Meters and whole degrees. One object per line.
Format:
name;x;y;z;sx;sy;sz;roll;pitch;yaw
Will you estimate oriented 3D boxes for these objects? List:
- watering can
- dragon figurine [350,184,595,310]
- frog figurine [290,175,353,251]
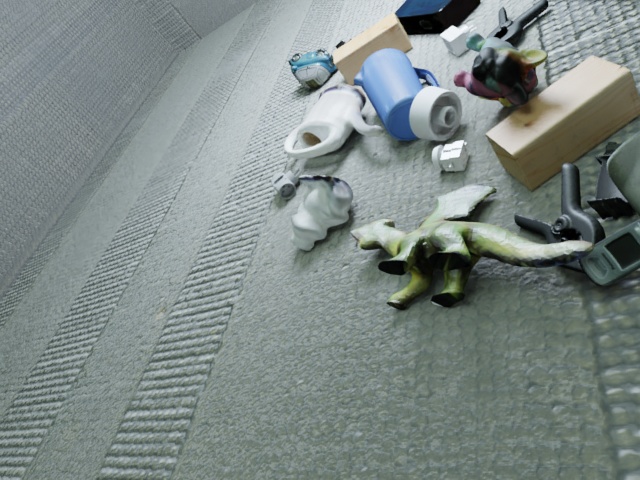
watering can;0.050;-0.293;1.275;0.346;0.102;0.229;-3;49;45
dragon figurine;0.213;-0.018;0.810;0.407;0.120;0.248;-12;35;37
frog figurine;0.003;-0.055;1.085;0.138;0.123;0.159;9;94;41
